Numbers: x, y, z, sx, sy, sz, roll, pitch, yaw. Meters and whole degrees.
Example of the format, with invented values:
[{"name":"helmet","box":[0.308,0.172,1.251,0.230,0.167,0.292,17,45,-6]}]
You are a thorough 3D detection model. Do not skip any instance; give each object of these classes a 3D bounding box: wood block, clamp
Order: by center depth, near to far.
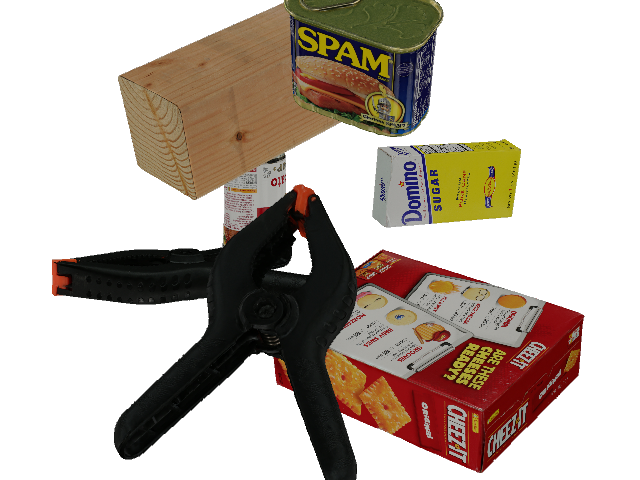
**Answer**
[{"name":"clamp","box":[-0.018,0.051,0.544,0.120,0.171,0.039,19,-26,11]},{"name":"clamp","box":[-0.096,0.028,0.816,0.209,0.036,0.165,-2,11,-21]},{"name":"wood block","box":[-0.058,-0.130,0.924,0.205,0.091,0.090,-31,42,-30]}]

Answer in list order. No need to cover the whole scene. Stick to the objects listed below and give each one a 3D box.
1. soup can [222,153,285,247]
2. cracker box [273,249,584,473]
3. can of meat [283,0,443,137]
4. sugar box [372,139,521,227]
[{"name":"soup can","box":[-0.070,-0.043,1.126,0.068,0.102,0.068,1,17,0]},{"name":"cracker box","box":[0.090,0.095,0.913,0.214,0.072,0.163,19,36,36]},{"name":"can of meat","box":[0.028,-0.125,0.720,0.102,0.057,0.084,22,-36,18]},{"name":"sugar box","box":[0.154,-0.070,1.299,0.176,0.093,0.048,-7,25,-22]}]
